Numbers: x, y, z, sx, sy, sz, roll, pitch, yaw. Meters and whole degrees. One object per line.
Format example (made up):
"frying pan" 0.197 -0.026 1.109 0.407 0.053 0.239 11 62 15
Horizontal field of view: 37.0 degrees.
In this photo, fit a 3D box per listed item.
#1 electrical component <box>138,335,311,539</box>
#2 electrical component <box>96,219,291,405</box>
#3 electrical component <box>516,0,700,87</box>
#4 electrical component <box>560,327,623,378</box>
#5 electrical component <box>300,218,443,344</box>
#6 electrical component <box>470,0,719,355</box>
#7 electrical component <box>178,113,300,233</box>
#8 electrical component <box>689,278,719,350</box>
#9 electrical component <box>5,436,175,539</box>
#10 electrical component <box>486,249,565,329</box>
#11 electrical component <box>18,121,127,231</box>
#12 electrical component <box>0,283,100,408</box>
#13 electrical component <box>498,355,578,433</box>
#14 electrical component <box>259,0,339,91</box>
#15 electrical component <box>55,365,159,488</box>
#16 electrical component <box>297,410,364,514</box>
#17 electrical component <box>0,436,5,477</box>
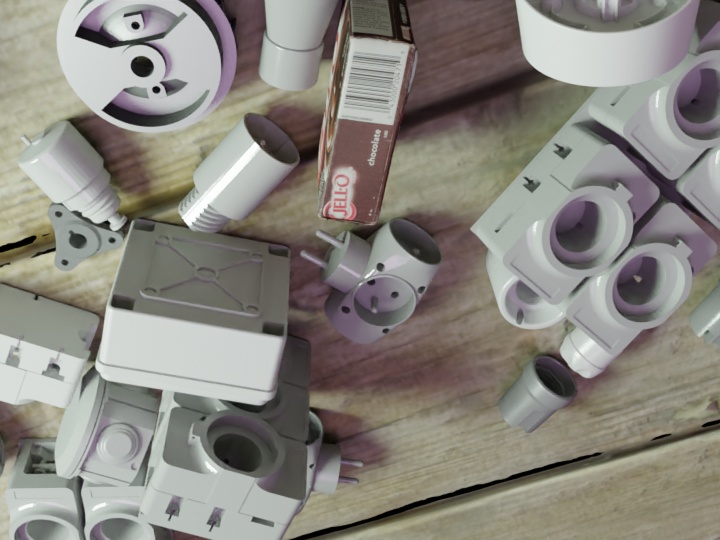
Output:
"electrical component" -0.083 0.097 0.702 0.089 0.150 0.061 18 123 -14
"electrical component" -0.101 0.024 0.676 0.109 0.108 0.056 11 121 -9
"electrical component" 0.131 -0.144 0.573 0.099 0.099 0.064 -6 131 3
"electrical component" 0.169 0.044 0.742 0.035 0.035 0.061 32 116 -21
"electrical component" 0.000 0.000 0.700 0.079 0.044 0.077 29 120 -19
"electrical component" 0.172 -0.052 0.627 0.105 0.060 0.186 38 100 -24
"electrical component" -0.079 -0.053 0.662 0.043 0.043 0.081 35 117 -23
"electrical component" 0.252 0.027 0.729 0.040 0.040 0.046 23 127 -17
"electrical component" -0.203 0.219 0.839 0.105 0.060 0.186 -1 125 -1
"electrical component" 0.113 0.006 0.705 0.055 0.047 0.055 -1 125 -1
"electrical component" -0.173 -0.055 0.660 0.040 0.040 0.078 -29 121 18
"electrical component" -0.231 0.052 0.728 0.089 0.050 0.055 20 122 -14
"electrical component" 0.126 0.090 0.770 0.040 0.040 0.046 25 127 -17
"electrical component" -0.037 -0.135 0.608 0.044 0.044 0.065 8 129 -7
"electrical component" -0.178 0.110 0.753 0.051 0.080 0.080 21 122 -21
"electrical component" -0.037 0.146 0.802 0.079 0.043 0.077 9 124 -8
"electrical component" -0.322 0.109 0.764 0.074 0.052 0.138 -19 123 12
